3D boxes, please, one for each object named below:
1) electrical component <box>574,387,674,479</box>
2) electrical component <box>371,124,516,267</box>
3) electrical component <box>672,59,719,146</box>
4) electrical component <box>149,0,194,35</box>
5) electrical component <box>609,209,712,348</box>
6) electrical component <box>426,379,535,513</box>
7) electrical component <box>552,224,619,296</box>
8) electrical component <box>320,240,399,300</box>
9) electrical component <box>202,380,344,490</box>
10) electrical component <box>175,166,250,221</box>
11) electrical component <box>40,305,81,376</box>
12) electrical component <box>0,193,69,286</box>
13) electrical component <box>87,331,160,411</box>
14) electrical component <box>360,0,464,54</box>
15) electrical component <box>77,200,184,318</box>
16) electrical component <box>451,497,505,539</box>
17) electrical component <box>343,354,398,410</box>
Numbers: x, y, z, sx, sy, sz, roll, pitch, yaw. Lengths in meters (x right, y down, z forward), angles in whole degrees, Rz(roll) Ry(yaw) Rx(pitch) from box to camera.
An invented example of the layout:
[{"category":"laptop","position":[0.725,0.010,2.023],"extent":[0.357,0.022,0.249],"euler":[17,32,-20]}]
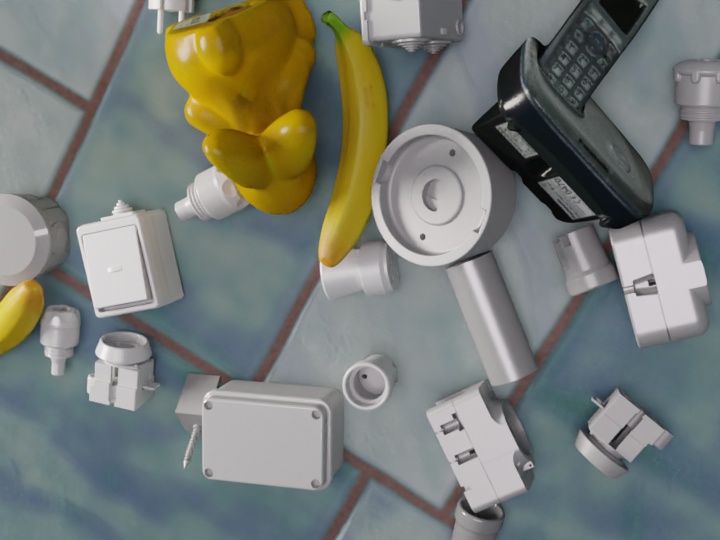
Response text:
[{"category":"electrical component","position":[0.202,0.129,0.844],"extent":[0.066,0.048,0.055],"euler":[40,98,6]},{"category":"electrical component","position":[0.070,-0.058,0.837],"extent":[0.108,0.060,0.108],"euler":[4,96,36]},{"category":"electrical component","position":[0.254,-0.124,0.794],"extent":[0.048,0.048,0.062],"euler":[3,106,14]},{"category":"electrical component","position":[-0.154,-0.231,0.883],"extent":[0.083,0.047,0.075],"euler":[6,100,13]},{"category":"electrical component","position":[0.229,0.005,0.814],"extent":[0.059,0.054,0.095],"euler":[-14,94,16]},{"category":"electrical component","position":[0.102,0.139,0.866],"extent":[0.056,0.050,0.089],"euler":[-27,87,16]},{"category":"electrical component","position":[0.174,-0.008,0.834],"extent":[0.040,0.040,0.046],"euler":[-23,86,17]},{"category":"electrical component","position":[0.000,0.000,0.877],"extent":[0.055,0.045,0.045],"euler":[-7,96,15]},{"category":"electrical component","position":[-0.074,0.139,0.911],"extent":[0.113,0.057,0.078],"euler":[3,99,14]},{"category":"electrical component","position":[-0.126,-0.061,0.902],"extent":[0.062,0.043,0.043],"euler":[-25,91,18]},{"category":"electrical component","position":[-0.269,0.064,0.963],"extent":[0.035,0.035,0.061],"euler":[10,103,13]},{"category":"electrical component","position":[-0.299,-0.029,0.948],"extent":[0.080,0.051,0.080],"euler":[2,99,14]},{"category":"electrical component","position":[-0.208,0.087,0.945],"extent":[0.066,0.048,0.055],"euler":[11,108,13]},{"category":"electrical component","position":[0.040,-0.213,0.809],"extent":[0.048,0.100,0.099],"euler":[1,98,28]},{"category":"electrical component","position":[-0.199,-0.012,0.919],"extent":[0.062,0.061,0.096],"euler":[-10,95,16]},{"category":"electrical component","position":[0.095,0.216,0.888],"extent":[0.040,0.040,0.046],"euler":[16,107,12]},{"category":"electrical component","position":[0.011,0.091,0.887],"extent":[0.040,0.046,0.040],"euler":[2,99,14]}]
